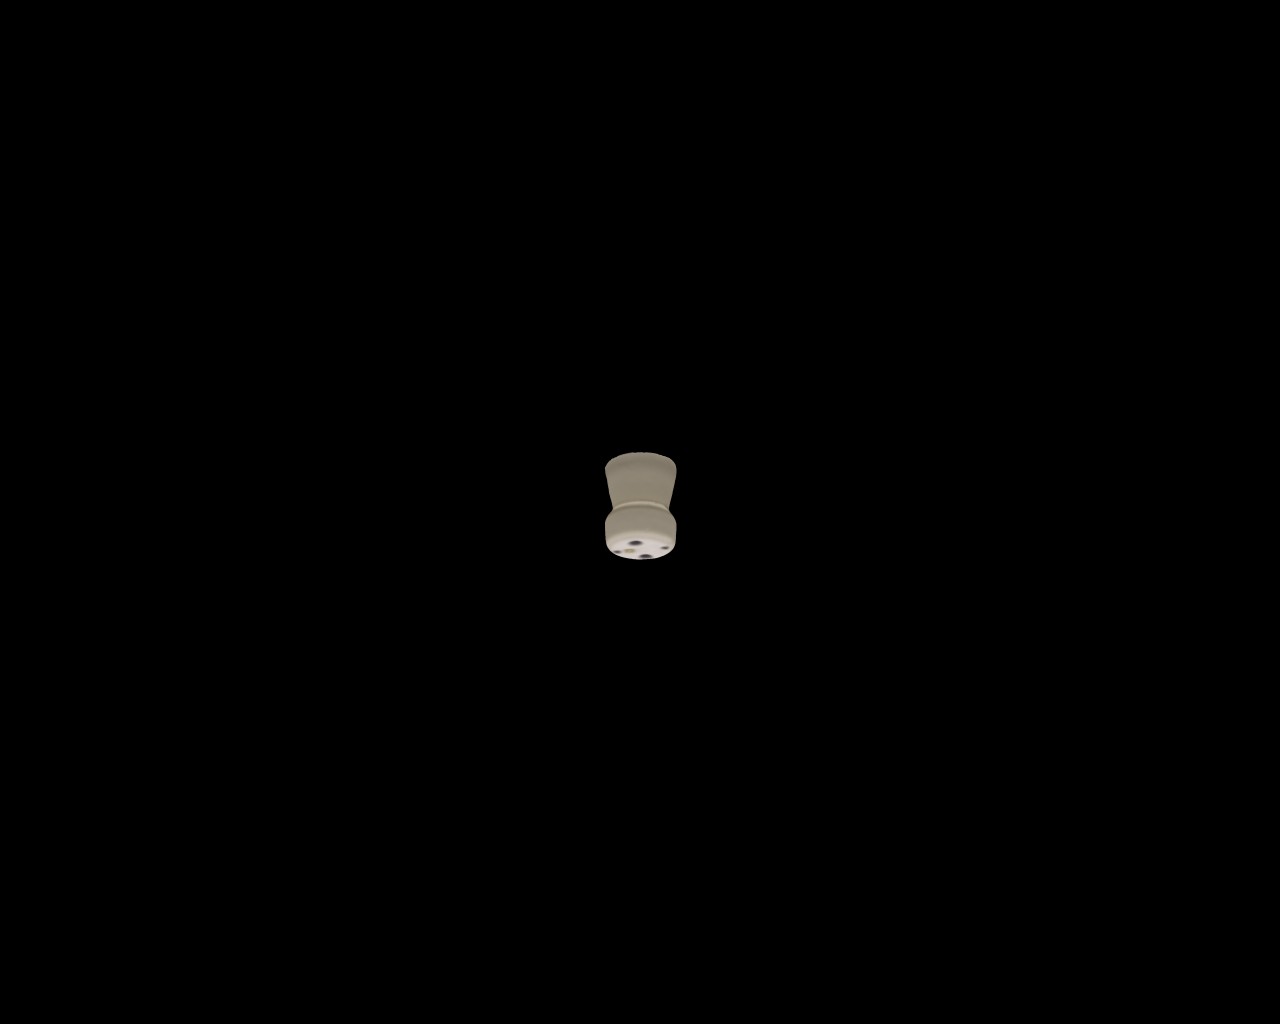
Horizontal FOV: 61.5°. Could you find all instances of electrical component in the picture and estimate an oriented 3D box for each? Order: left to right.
[{"bbox_3d":[0.001,-0.003,0.650,0.045,0.055,0.044,0,-22,0],"label":"electrical component"}]
